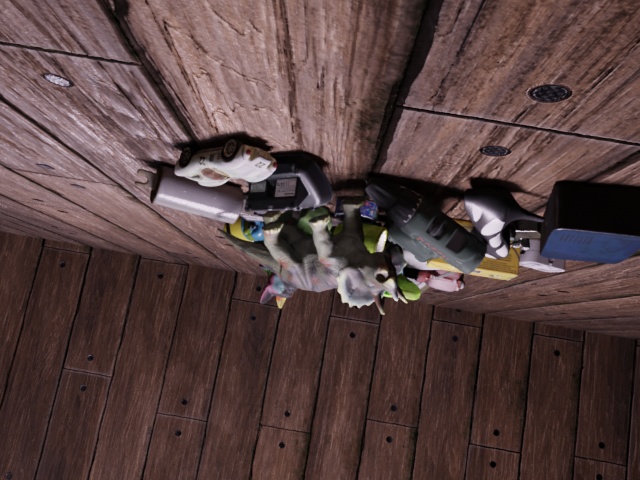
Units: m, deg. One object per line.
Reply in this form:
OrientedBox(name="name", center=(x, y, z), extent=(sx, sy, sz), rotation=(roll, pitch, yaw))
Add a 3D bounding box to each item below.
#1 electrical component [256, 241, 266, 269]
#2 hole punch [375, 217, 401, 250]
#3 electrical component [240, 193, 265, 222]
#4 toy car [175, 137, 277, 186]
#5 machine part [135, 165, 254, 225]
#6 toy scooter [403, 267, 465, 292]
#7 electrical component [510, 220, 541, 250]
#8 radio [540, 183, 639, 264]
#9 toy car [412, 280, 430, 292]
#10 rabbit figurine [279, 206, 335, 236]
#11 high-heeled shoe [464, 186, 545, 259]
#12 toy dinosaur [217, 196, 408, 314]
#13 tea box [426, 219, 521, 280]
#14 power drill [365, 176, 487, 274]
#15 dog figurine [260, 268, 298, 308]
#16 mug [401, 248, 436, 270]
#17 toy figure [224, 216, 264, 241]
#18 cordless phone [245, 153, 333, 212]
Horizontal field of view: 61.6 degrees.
OrientedBox(name="electrical component", center=(-0.107, 0.006, 1.306), extent=(0.058, 0.134, 0.115), rotation=(17, 166, -40))
OrientedBox(name="hole punch", center=(0.120, 0.015, 1.163), extent=(0.092, 0.142, 0.115), rotation=(10, -177, 23))
OrientedBox(name="electrical component", center=(-0.151, -0.071, 1.161), extent=(0.119, 0.047, 0.074), rotation=(7, 170, 8))
OrientedBox(name="toy car", center=(-0.153, -0.119, 0.853), extent=(0.202, 0.056, 0.073), rotation=(2, 167, 42))
OrientedBox(name="machine part", center=(-0.241, -0.087, 1.061), extent=(0.243, 0.079, 0.079), rotation=(16, 169, -28))
OrientedBox(name="toy scooter", center=(0.282, 0.066, 1.239), extent=(0.135, 0.075, 0.184), rotation=(21, -154, 25))
OrientedBox(name="electrical component", center=(0.370, -0.012, 0.985), extent=(0.078, 0.045, 0.102), rotation=(4, 169, 34))
OrientedBox(name="radio", center=(0.416, -0.019, 0.825), extent=(0.131, 0.073, 0.229), rotation=(5, 171, 19))
OrientedBox(name="toy car", center=(0.242, 0.086, 1.376), extent=(0.162, 0.103, 0.109), rotation=(-29, 158, 10))
OrientedBox(name="rabbit figurine", center=(-0.002, -0.004, 1.167), extent=(0.170, 0.121, 0.159), rotation=(21, 174, -28))
OrientedBox(name="high-heeled shoe", center=(0.261, -0.028, 0.904), extent=(0.145, 0.086, 0.248), rotation=(13, 164, -10))
OrientedBox(name="toy dinosaur", center=(-0.008, 0.035, 0.968), extent=(0.405, 0.192, 0.131), rotation=(-3, -158, 42))
OrientedBox(name="tea box", center=(0.305, 0.017, 1.067), extent=(0.170, 0.098, 0.068), rotation=(11, 170, 5))
OrientedBox(name="power drill", center=(0.171, -0.027, 0.942), extent=(0.232, 0.086, 0.207), rotation=(34, 171, 4))
OrientedBox(name="dog figurine", center=(-0.123, 0.064, 1.414), extent=(0.192, 0.219, 0.108), rotation=(1, 164, 37))
OrientedBox(name="mug", center=(0.229, 0.019, 1.153), extent=(0.107, 0.081, 0.109), rotation=(-9, 136, 3))
OrientedBox(name="toy figure", center=(-0.164, -0.032, 1.273), extent=(0.180, 0.089, 0.082), rotation=(3, 162, 46))
OrientedBox(name="cordless phone", center=(-0.022, -0.087, 0.909), extent=(0.147, 0.088, 0.184), rotation=(0, 178, 39))
